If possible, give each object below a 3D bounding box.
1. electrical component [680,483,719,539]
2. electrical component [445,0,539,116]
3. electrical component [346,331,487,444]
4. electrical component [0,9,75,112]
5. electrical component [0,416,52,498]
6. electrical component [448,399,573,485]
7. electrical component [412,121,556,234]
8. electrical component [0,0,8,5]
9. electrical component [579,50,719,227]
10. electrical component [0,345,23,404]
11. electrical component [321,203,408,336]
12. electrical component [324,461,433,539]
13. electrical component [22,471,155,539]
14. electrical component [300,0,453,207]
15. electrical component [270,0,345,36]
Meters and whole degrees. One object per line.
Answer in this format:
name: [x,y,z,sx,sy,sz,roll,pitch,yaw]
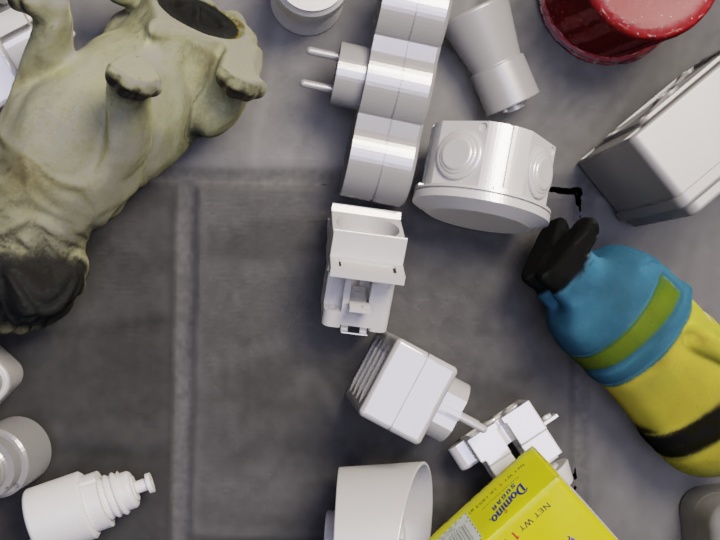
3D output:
electrical component: [0.235,0.182,0.654,0.054,0.059,0.095,-6,91,-5]
electrical component: [0.081,-0.126,0.647,0.044,0.044,0.065,-25,98,-5]
electrical component: [0.039,0.074,0.621,0.076,0.083,0.047,28,88,-6]
electrical component: [-0.202,-0.126,0.614,0.077,0.047,0.065,-29,93,-5]
electrical component: [-0.205,0.108,0.603,0.040,0.078,0.040,1,95,8]
electrical component: [0.096,0.113,0.647,0.066,0.048,0.055,-33,86,-5]
electrical component: [0.074,-0.053,0.627,0.080,0.080,0.051,12,84,-6]
electrical component: [-0.230,-0.206,0.611,0.083,0.047,0.075,22,88,-5]
electrical component: [0.196,-0.081,0.624,0.109,0.109,0.056,-39,92,-4]
electrical component: [-0.257,0.075,0.605,0.078,0.057,0.113,44,86,-4]
electrical component: [0.000,0.000,0.625,0.042,0.081,0.063,8,112,-6]
electrical component: [0.012,0.158,0.615,0.064,0.099,0.099,2,90,1]
electrical component: [-0.158,0.136,0.623,0.078,0.040,0.040,-19,92,-5]
electrical component: [0.003,-0.110,0.622,0.074,0.052,0.138,11,103,-5]
electrical component: [-0.030,-0.164,0.627,0.045,0.055,0.045,0,90,-6]
